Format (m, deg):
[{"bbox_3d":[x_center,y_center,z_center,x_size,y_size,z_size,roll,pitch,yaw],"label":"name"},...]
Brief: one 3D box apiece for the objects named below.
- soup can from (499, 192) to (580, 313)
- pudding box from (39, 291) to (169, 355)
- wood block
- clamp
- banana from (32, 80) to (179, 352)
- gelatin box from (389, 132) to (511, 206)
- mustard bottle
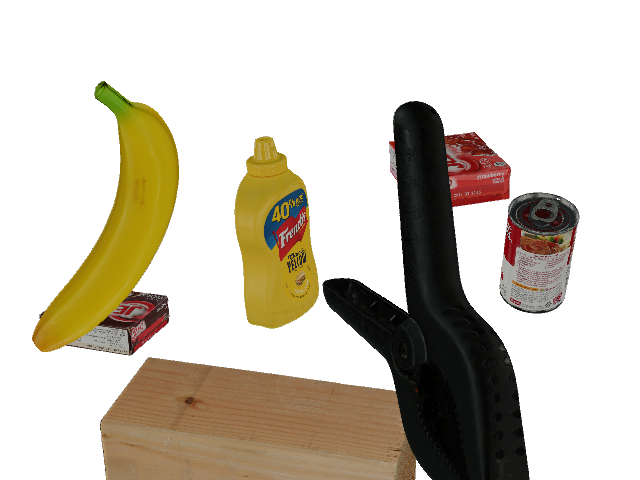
[{"bbox_3d":[0.215,0.013,1.054,0.068,0.102,0.068,-1,37,0],"label":"soup can"},{"bbox_3d":[-0.236,0.086,1.174,0.114,0.039,0.090,4,20,19],"label":"pudding box"},{"bbox_3d":[-0.040,0.154,0.760,0.206,0.090,0.090,6,27,14],"label":"wood block"},{"bbox_3d":[0.058,0.044,0.545,0.036,0.165,0.210,-5,46,-21],"label":"clamp"},{"bbox_3d":[-0.132,-0.010,0.685,0.069,0.198,0.037,9,27,-22],"label":"banana"},{"bbox_3d":[0.099,-0.056,0.832,0.073,0.030,0.089,-7,25,-8],"label":"gelatin box"},{"bbox_3d":[-0.047,-0.013,1.096,0.058,0.191,0.096,10,28,34],"label":"mustard bottle"}]
